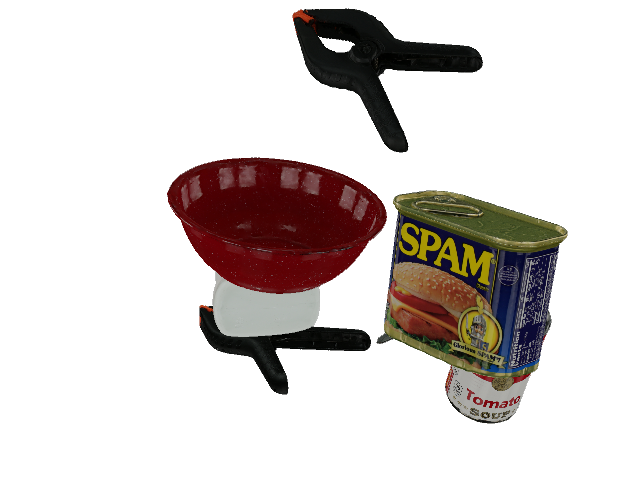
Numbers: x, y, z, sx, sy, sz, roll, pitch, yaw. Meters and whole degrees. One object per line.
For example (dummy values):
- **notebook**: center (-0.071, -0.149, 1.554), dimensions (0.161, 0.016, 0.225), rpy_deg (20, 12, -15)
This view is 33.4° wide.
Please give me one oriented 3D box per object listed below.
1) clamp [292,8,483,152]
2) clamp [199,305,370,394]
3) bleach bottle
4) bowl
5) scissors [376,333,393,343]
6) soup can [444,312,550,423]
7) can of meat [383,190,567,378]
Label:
- **clamp**: center (0.053, -0.160, 0.933), dimensions (0.120, 0.172, 0.039), rpy_deg (-37, -25, -20)
- **clamp**: center (-0.069, 0.119, 1.246), dimensions (0.210, 0.036, 0.164), rpy_deg (13, 22, 29)
- **bleach bottle**: center (-0.065, 0.001, 1.077), dimensions (0.102, 0.068, 0.251), rpy_deg (-3, 29, -9)
- **bowl**: center (-0.034, -0.006, 0.793), dimensions (0.162, 0.055, 0.162), rpy_deg (6, 26, -3)
- **scissors**: center (0.119, 0.062, 1.161), dimensions (0.201, 0.016, 0.096), rpy_deg (-10, 41, -32)
- **soup can**: center (0.149, 0.098, 0.911), dimensions (0.068, 0.102, 0.068), rpy_deg (7, 38, -5)
- **can of meat**: center (0.086, 0.024, 0.622), dimensions (0.057, 0.084, 0.102), rpy_deg (-11, 23, -42)
